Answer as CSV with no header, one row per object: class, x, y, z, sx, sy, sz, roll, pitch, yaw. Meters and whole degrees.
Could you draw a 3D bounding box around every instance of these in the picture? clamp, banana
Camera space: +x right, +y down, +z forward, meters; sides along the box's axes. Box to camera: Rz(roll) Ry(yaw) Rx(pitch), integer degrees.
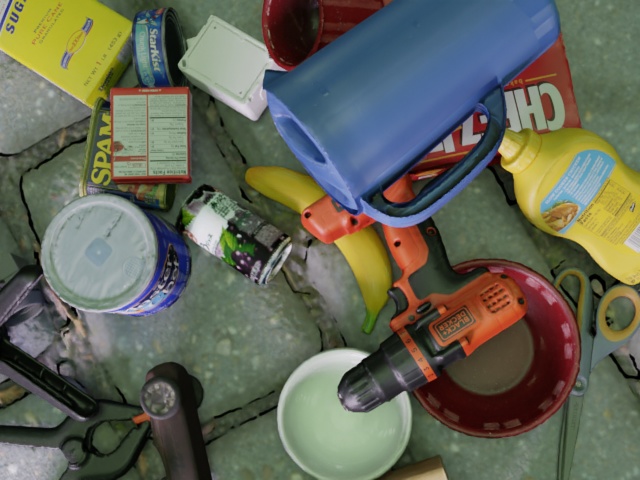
clamp,-0.240,0.196,1.020,0.171,0.039,0.120,-35,87,-2
banana,0.010,-0.007,1.014,0.069,0.037,0.198,-37,82,0
clamp,-0.306,0.102,1.007,0.210,0.036,0.164,-6,115,32

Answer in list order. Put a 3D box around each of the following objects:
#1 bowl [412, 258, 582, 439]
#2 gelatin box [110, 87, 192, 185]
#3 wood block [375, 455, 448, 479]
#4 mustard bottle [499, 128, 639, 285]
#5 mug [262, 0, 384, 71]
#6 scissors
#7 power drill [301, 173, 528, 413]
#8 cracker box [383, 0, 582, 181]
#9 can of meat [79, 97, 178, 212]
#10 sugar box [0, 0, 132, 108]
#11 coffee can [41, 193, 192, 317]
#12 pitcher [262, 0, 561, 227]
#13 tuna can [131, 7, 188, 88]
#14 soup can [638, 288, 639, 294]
bowl,0.154,0.099,0.979,0.162,0.055,0.162,-1,84,6
gelatin box,-0.156,-0.096,0.989,0.073,0.030,0.089,-1,84,0
wood block,0.026,0.272,0.957,0.206,0.091,0.090,-19,83,3
mustard bottle,0.231,-0.044,0.947,0.191,0.058,0.096,30,105,-17
mug,0.006,-0.189,0.977,0.081,0.093,0.117,-6,95,-37
scissors,0.257,0.124,0.986,0.096,0.016,0.202,-6,84,5
power drill,0.061,0.037,0.943,0.184,0.057,0.188,-32,73,-1
cracker box,0.141,-0.178,1.000,0.164,0.072,0.214,-12,84,5
can of meat,-0.179,-0.081,1.032,0.084,0.057,0.102,9,85,5
sugar box,-0.270,-0.213,1.055,0.176,0.048,0.093,32,88,10
coffee can,-0.182,0.018,0.979,0.103,0.140,0.103,-1,84,6
pitcher,0.086,-0.133,0.896,0.242,0.145,0.149,-38,115,-6
tuna can,-0.153,-0.179,1.024,0.034,0.086,0.086,-5,84,7
soup can,0.347,0.057,0.958,0.102,0.068,0.068,43,90,9
